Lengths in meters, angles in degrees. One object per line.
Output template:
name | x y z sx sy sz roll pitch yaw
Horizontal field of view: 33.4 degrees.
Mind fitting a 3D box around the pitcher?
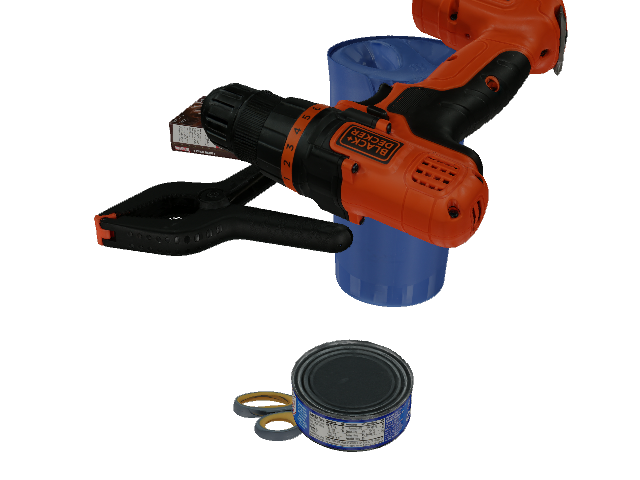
pitcher | 0.073 -0.069 1.016 0.149 0.243 0.145 -15 31 -30

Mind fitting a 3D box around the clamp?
clamp | -0.089 -0.030 0.928 0.210 0.036 0.164 -6 33 -8

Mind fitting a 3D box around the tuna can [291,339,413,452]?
tuna can | 0.022 0.109 0.751 0.086 0.034 0.086 0 32 0

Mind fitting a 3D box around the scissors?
scissors | 0.004 0.194 1.197 0.201 0.016 0.096 2 23 -10

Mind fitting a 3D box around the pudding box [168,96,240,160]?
pudding box | -0.117 -0.135 1.261 0.090 0.039 0.113 8 28 14

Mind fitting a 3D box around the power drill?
power drill | 0.045 -0.091 0.632 0.185 0.187 0.057 26 -30 25
